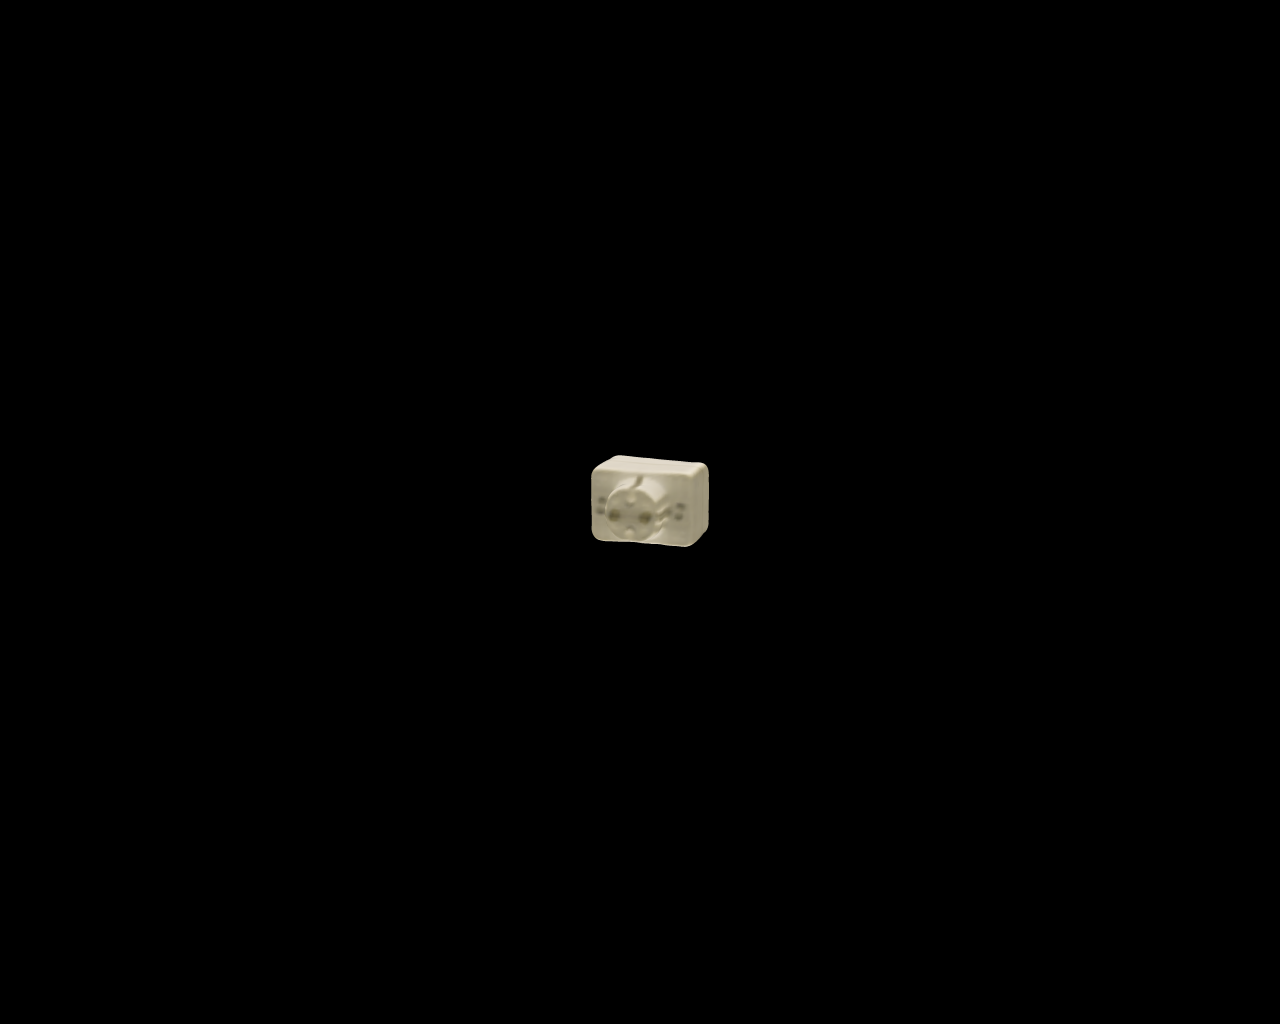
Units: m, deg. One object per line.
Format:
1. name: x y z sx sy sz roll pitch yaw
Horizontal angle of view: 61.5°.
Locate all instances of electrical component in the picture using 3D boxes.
1. electrical component: 0.001 -0.003 0.650 0.066 0.047 0.077 5 16 18
